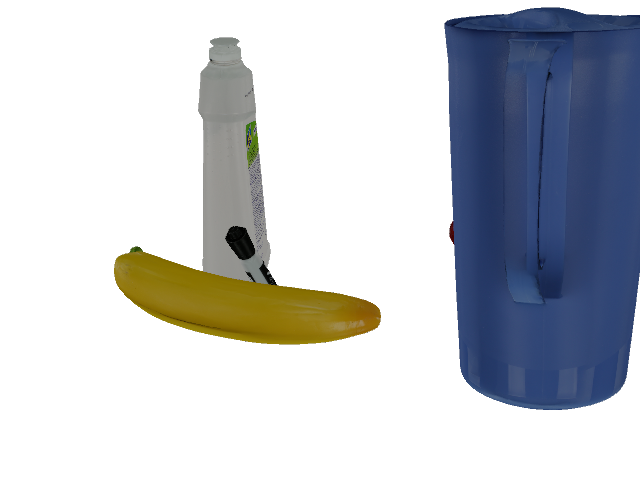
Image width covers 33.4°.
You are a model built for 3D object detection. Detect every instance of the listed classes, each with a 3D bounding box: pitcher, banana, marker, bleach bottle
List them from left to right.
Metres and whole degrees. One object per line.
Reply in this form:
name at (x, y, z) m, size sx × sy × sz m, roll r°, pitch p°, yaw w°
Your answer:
banana at (-0.062, 0.034, 0.680) m, size 0.198 × 0.037 × 0.069 m, roll 15°, pitch 33°, yaw 26°
bleach bottle at (-0.090, -0.082, 1.079) m, size 0.068 × 0.251 × 0.102 m, roll 1°, pitch 26°, yaw 3°
marker at (-0.049, 0.033, 0.893) m, size 0.020 × 0.020 × 0.121 m, roll 0°, pitch -44°, yaw 29°
pitcher at (0.140, -0.020, 0.663) m, size 0.149 × 0.243 × 0.145 m, roll -9°, pitch 17°, yaw -25°

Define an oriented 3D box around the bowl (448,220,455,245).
bowl at (0.222, 0.015, 1.179) m, size 0.162 × 0.055 × 0.162 m, roll -1°, pitch 28°, yaw 0°
